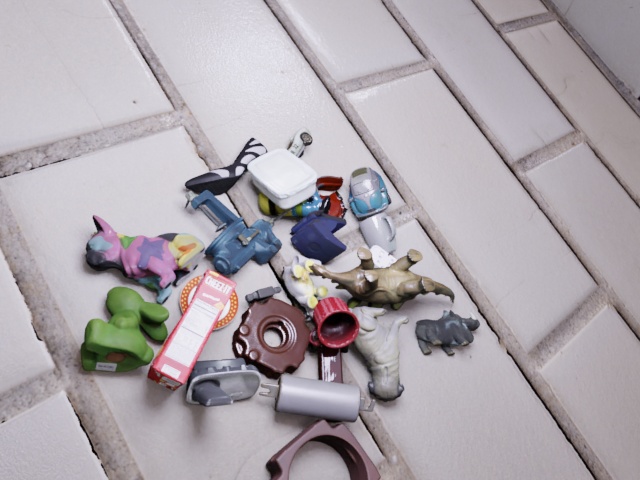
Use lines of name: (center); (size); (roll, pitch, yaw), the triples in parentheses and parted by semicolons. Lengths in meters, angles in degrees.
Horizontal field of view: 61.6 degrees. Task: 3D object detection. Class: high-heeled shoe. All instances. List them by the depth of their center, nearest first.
high-heeled shoe: (-0.234, -0.195, 1.348); (0.249, 0.086, 0.145); (-8, 66, -36)

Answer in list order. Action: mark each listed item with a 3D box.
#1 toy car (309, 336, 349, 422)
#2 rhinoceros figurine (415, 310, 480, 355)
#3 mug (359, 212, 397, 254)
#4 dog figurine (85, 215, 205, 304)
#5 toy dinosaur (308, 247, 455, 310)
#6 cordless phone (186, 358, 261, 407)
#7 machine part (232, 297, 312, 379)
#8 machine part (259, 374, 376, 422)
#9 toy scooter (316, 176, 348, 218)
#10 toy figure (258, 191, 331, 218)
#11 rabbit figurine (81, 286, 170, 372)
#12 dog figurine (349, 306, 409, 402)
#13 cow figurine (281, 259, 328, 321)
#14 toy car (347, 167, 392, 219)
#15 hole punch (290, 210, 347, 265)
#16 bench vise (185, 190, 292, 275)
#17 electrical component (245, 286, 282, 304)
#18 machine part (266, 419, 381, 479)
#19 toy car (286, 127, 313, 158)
toy car: (0.023, 0.303, 1.202); (0.089, 0.053, 0.202); (2, 66, -13)
rhinoceros figurine: (0.330, 0.234, 1.384); (0.190, 0.073, 0.112); (-2, 53, -24)
mug: (0.167, -0.014, 1.426); (0.081, 0.109, 0.107); (-18, 84, -38)
dog figurine: (-0.380, 0.017, 1.141); (0.219, 0.108, 0.191); (37, 57, 1)
toy dinosaur: (0.179, 0.107, 1.298); (0.471, 0.198, 0.105); (11, 59, -25)
cordless phone: (-0.175, 0.285, 1.034); (0.146, 0.184, 0.088); (2, 85, -24)
machine part: (-0.103, 0.215, 1.192); (0.179, 0.056, 0.179); (13, 58, -21)
machine part: (-0.006, 0.329, 1.114); (0.243, 0.079, 0.079); (11, 58, -8)
toy scooter: (0.020, -0.116, 1.427); (0.135, 0.075, 0.184); (-13, 65, -28)
toy figure: (-0.066, -0.094, 1.334); (0.180, 0.082, 0.089); (15, 44, 16)
rabbit figurine: (-0.379, 0.159, 1.056); (0.159, 0.121, 0.170); (5, 46, -16)
dog figurine: (0.117, 0.262, 1.236); (0.172, 0.121, 0.190); (14, 63, -7)
cow figurine: (-0.032, 0.132, 1.261); (0.068, 0.098, 0.167); (-29, 97, -39)
toy car: (0.125, -0.144, 1.447); (0.109, 0.102, 0.162); (-16, 44, 14)
hole punch: (-0.003, -0.004, 1.323); (0.115, 0.142, 0.092); (15, 61, -31)
bench vise: (-0.206, -0.033, 1.248); (0.240, 0.129, 0.224); (45, 51, -2)
electrical component: (-0.136, 0.125, 1.220); (0.094, 0.063, 0.021); (-12, 79, -41)
machine part: (0.004, 0.483, 1.073); (0.201, 0.087, 0.201); (-30, 80, -35)
toy car: (-0.079, -0.223, 1.440); (0.056, 0.073, 0.202); (35, 53, -8)
